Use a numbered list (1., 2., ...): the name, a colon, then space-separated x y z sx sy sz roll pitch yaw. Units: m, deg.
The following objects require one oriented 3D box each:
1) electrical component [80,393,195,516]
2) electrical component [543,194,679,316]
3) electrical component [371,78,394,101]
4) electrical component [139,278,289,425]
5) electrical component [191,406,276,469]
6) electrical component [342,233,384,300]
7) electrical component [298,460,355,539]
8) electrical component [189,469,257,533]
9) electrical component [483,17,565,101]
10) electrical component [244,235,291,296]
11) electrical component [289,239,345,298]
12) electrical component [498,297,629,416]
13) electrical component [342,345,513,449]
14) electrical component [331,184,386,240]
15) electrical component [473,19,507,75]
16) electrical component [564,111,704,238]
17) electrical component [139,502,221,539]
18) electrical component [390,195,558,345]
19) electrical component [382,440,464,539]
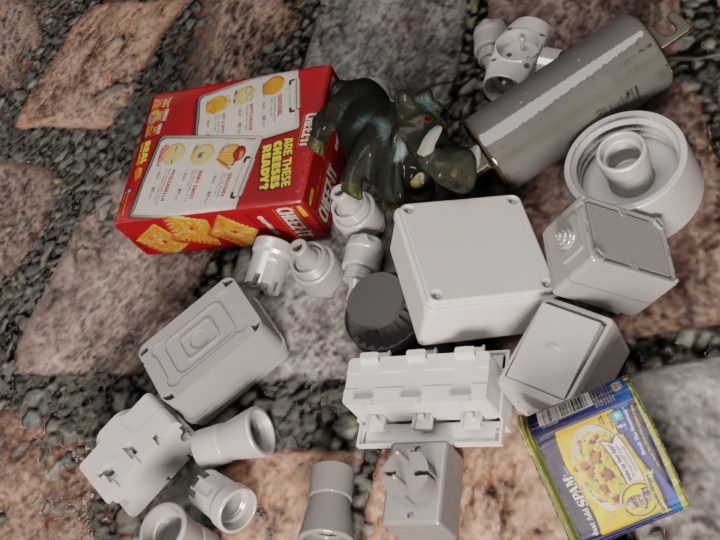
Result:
1. electrical component: -0.194 0.160 0.945 0.089 0.050 0.056 -48 51 -7
2. electrical component: 0.182 -0.010 0.820 0.061 0.096 0.061 -49 35 46
3. electrical component: 0.017 -0.152 1.039 0.045 0.045 0.055 -30 51 8
4. electrical component: -0.129 0.074 0.962 0.113 0.057 0.078 -39 50 0
5. electrical component: -0.111 0.146 0.916 0.065 0.044 0.044 -20 52 22
6. electrical component: 0.000 0.000 0.955 0.035 0.035 0.061 0 63 29
7. electrical component: -0.024 0.183 0.844 0.044 0.044 0.065 -12 50 22
8. electrical component: -0.114 0.190 0.890 0.046 0.040 0.040 21 72 43
9. electrical component: 0.163 -0.186 0.982 0.079 0.044 0.077 16 61 22
10. electrical component: -0.085 -0.003 1.001 0.040 0.040 0.046 5 68 31
11. electrical component: -0.042 -0.005 0.963 0.043 0.062 0.043 -14 54 21
12. electrical component: 0.149 0.076 0.806 0.062 0.061 0.096 21 71 37
13. electrical component: 0.053 0.096 0.844 0.121 0.063 0.078 -6 58 26
14. electrical component: -0.006 -0.054 0.975 0.043 0.062 0.043 -14 54 20
15. electrical component: 0.125 -0.207 1.024 0.035 0.035 0.061 -10 58 23
16. electrical component: 0.218 -0.079 0.871 0.108 0.060 0.108 -14 54 20
17. electrical component: -0.141 0.218 0.868 0.044 0.065 0.044 -15 54 21
18. electrical component: 0.089 -0.001 0.866 0.109 0.056 0.108 -6 51 -12
19. electrical component: 0.041 0.158 0.801 0.047 0.076 0.065 -7 57 25
